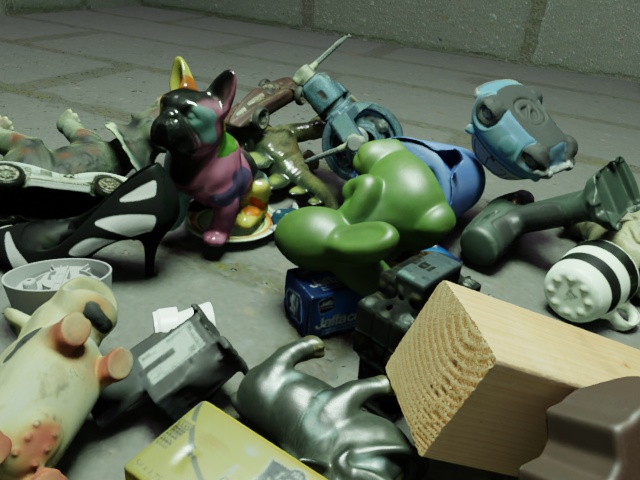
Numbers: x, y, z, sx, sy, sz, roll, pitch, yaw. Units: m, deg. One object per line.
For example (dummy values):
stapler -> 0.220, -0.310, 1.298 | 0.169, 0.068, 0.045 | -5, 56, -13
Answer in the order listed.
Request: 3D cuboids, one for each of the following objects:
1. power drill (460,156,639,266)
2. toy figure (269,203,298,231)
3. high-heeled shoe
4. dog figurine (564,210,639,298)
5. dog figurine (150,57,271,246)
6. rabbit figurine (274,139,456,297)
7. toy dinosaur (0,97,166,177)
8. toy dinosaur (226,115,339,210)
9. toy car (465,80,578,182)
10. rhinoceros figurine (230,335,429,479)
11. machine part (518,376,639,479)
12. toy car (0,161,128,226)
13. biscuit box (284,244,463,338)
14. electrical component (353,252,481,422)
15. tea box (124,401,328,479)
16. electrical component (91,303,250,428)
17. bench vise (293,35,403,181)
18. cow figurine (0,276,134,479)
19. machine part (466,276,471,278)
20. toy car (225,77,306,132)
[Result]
power drill -> 0.307, -0.045, 0.726 | 0.232, 0.086, 0.207 | -29, 12, -39
toy figure -> -0.003, -0.002, 0.697 | 0.155, 0.057, 0.064 | 21, 26, 36
high-heeled shoe -> -0.282, -0.031, 0.606 | 0.249, 0.145, 0.086 | 7, 27, 0
dog figurine -> 0.390, -0.001, 0.742 | 0.172, 0.121, 0.191 | -8, 17, -29
dog figurine -> -0.130, -0.112, 0.663 | 0.109, 0.219, 0.191 | 23, 34, 20
rabbit figurine -> 0.042, -0.005, 0.559 | 0.170, 0.121, 0.159 | -20, 39, -8
toy dinosaur -> -0.375, -0.099, 0.757 | 0.405, 0.131, 0.192 | -28, 42, -36
toy dinosaur -> -0.087, -0.145, 0.907 | 0.198, 0.104, 0.472 | -24, 40, -33
toy car -> 0.270, -0.139, 0.750 | 0.109, 0.103, 0.162 | -23, 71, -29
rhinoceros figurine -> 0.010, 0.150, 0.401 | 0.112, 0.073, 0.191 | -19, 37, -40
machine part -> 0.198, 0.167, 0.310 | 0.179, 0.179, 0.056 | -8, -4, -23
toy car -> -0.333, -0.054, 0.679 | 0.201, 0.073, 0.056 | 4, 41, -31
biscuit box -> 0.061, 0.052, 0.602 | 0.203, 0.059, 0.063 | -11, 32, -27
electrical component -> 0.085, 0.079, 0.481 | 0.058, 0.134, 0.115 | 27, 37, 35
tea box -> -0.029, 0.182, 0.309 | 0.170, 0.098, 0.068 | 23, 34, 26
electrical component -> -0.128, 0.117, 0.453 | 0.119, 0.047, 0.075 | -41, 44, -17
bench vise -> 0.040, -0.169, 0.779 | 0.129, 0.223, 0.241 | -29, 11, 13
cow figurine -> -0.214, 0.107, 0.416 | 0.127, 0.085, 0.195 | -22, 33, 27
machine part -> 0.154, 0.087, 0.551 | 0.139, 0.084, 0.039 | 38, 2, 29
toy car -> -0.097, -0.233, 0.902 | 0.089, 0.053, 0.202 | 17, 35, 21
